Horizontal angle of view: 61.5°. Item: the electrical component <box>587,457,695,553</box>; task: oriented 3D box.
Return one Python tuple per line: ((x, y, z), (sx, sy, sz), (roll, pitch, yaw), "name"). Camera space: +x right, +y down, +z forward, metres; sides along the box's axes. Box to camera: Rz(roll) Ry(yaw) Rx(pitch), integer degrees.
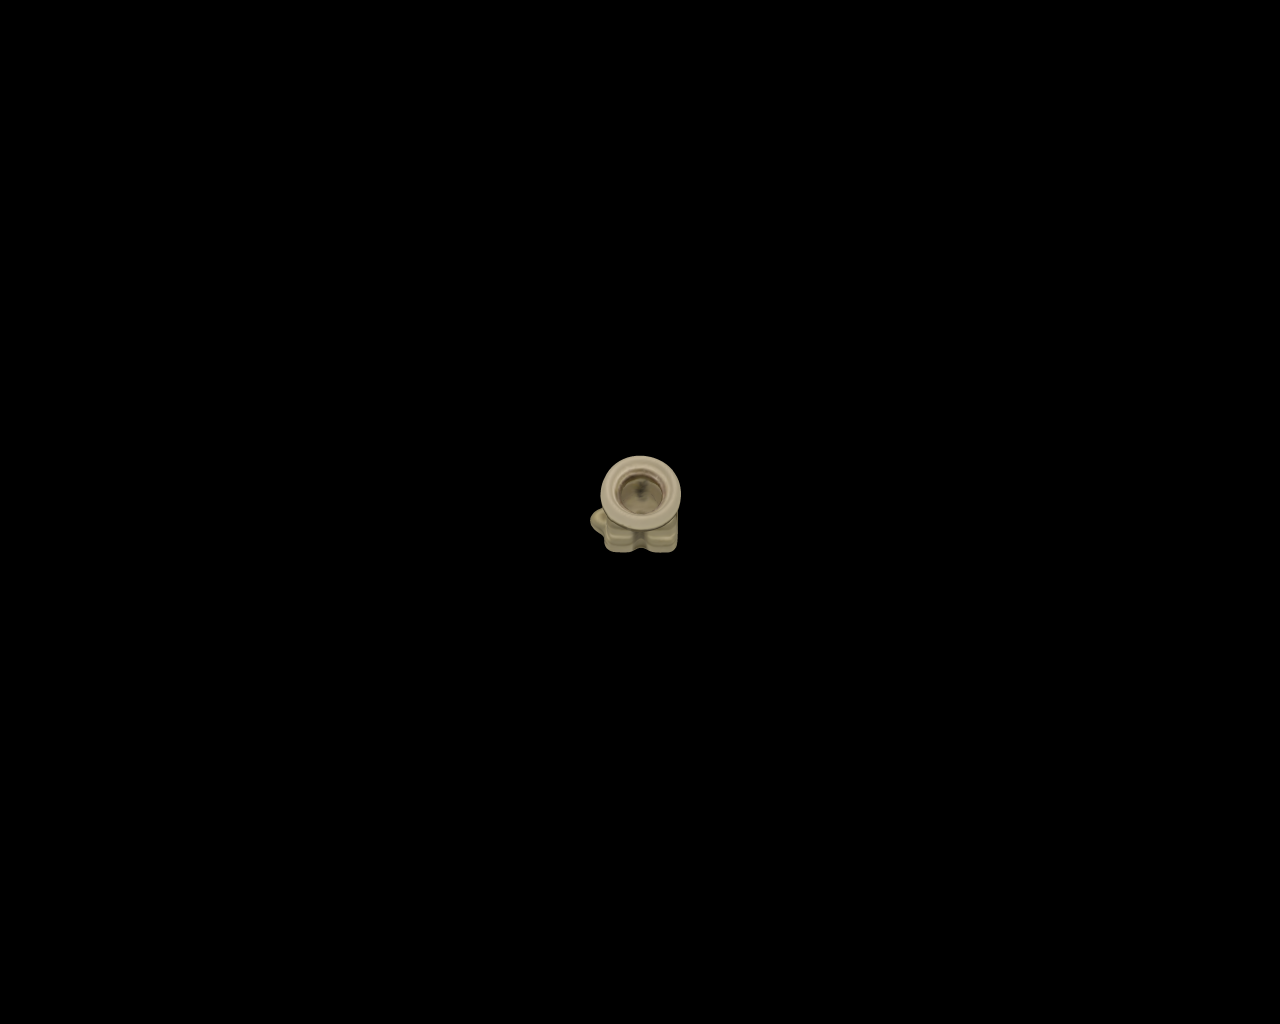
((0.001, -0.003, 0.650), (0.066, 0.048, 0.055), (0, -25, 0), "electrical component")
